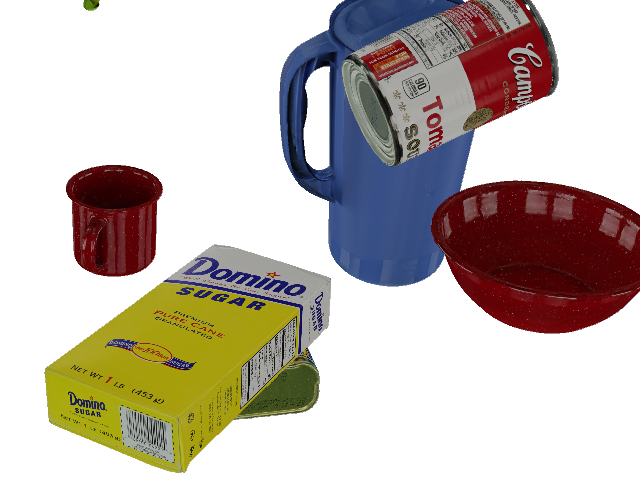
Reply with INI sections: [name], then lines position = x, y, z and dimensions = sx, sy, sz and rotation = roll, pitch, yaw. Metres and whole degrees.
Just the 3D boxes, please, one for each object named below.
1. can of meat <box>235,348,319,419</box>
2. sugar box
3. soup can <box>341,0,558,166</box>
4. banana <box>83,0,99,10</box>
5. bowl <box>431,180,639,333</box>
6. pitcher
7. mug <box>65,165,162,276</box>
[can of meat]
position = -0.057, 0.113, 0.954
dimensions = 0.102, 0.057, 0.084
rotation = -5, 27, -13
[sugar box]
position = -0.073, 0.063, 0.648
dimensions = 0.093, 0.048, 0.176
rotation = 16, 33, 22
[soup can]
position = 0.071, -0.092, 0.596
dimensions = 0.102, 0.068, 0.068
rotation = -25, 4, -9
[banana]
position = -0.234, -0.217, 0.772
dimensions = 0.198, 0.069, 0.037
rotation = 15, -37, 17
[bowl]
position = 0.156, 0.017, 0.752
dimensions = 0.162, 0.055, 0.162
rotation = 2, 30, -1
[pitcher]
position = 0.056, -0.080, 0.908
dimensions = 0.149, 0.243, 0.144
rotation = 20, 42, 18
[mug]
position = -0.206, -0.012, 1.047
dimensions = 0.093, 0.081, 0.117
rotation = 9, 32, 5
